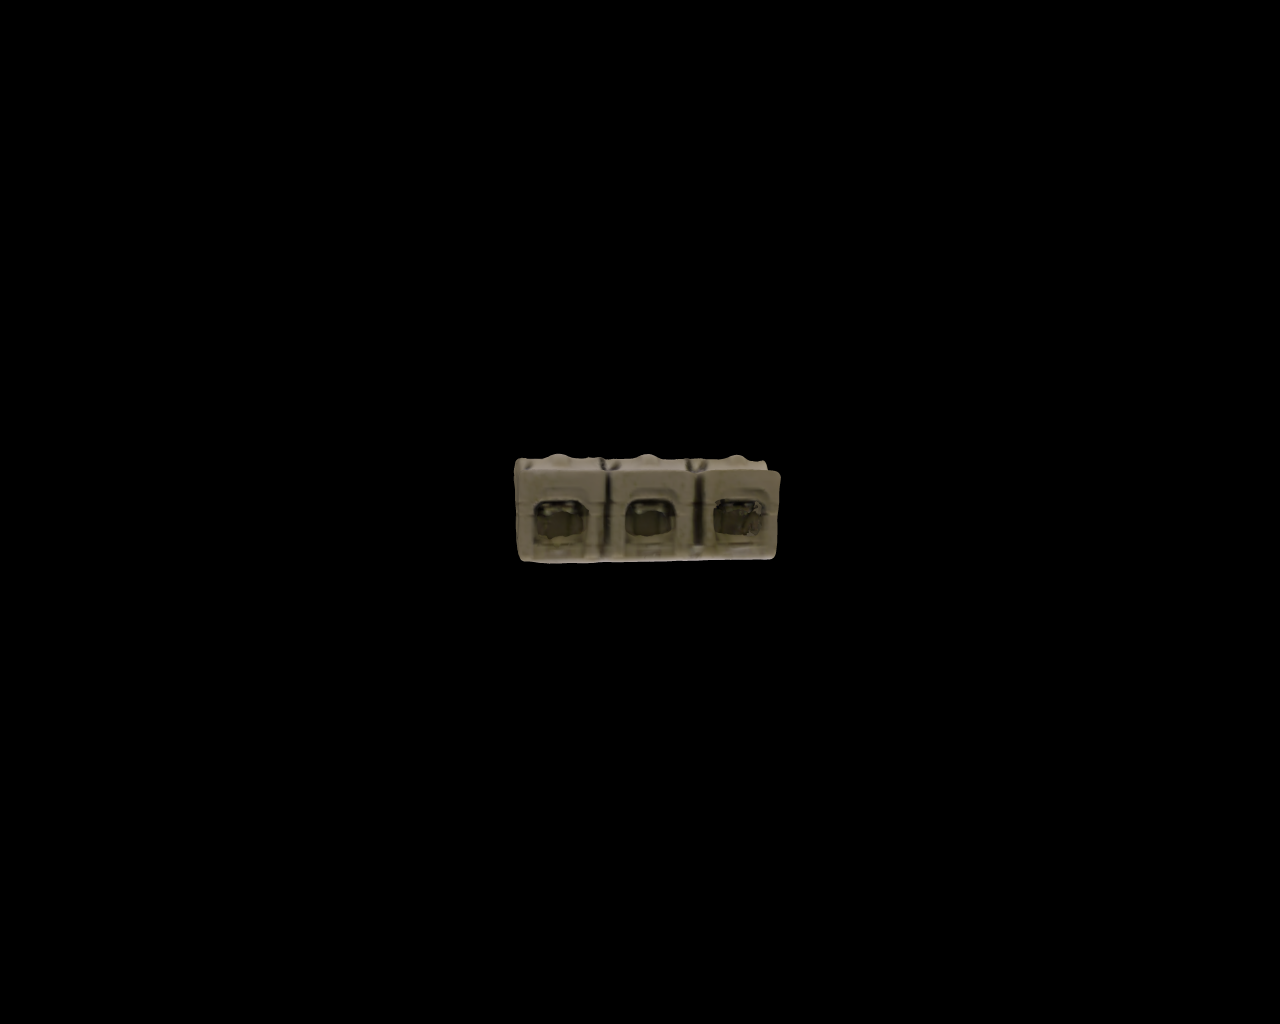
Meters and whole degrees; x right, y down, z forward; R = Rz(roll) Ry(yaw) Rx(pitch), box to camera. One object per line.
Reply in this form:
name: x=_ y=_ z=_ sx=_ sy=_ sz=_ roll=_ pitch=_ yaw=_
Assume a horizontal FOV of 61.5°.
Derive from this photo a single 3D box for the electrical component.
electrical component: x=0.001 y=-0.003 z=0.650 sx=0.150 sy=0.061 sz=0.089 roll=0 pitch=0 yaw=-9
